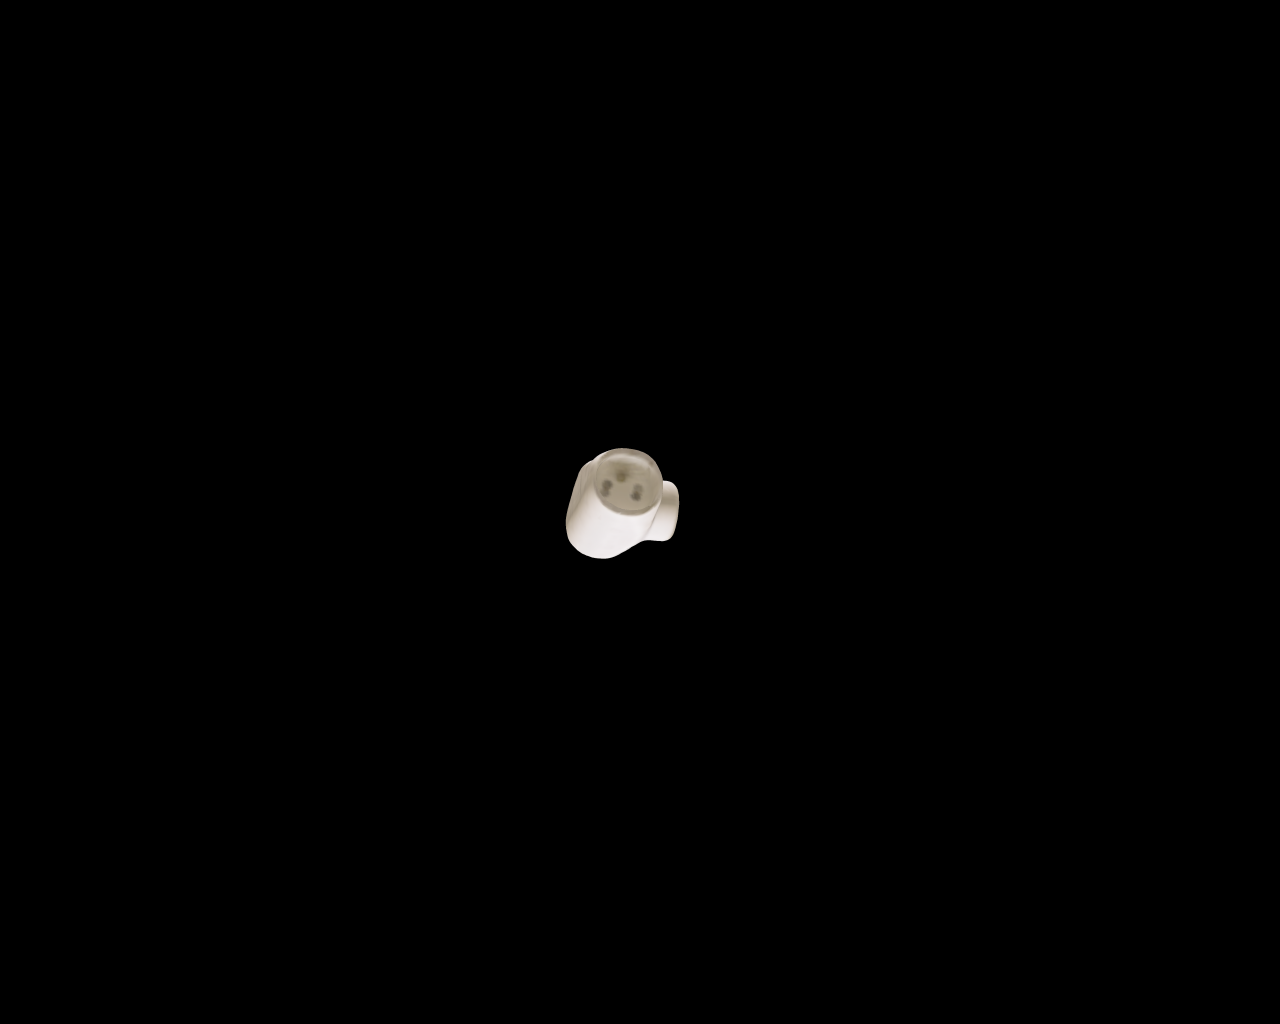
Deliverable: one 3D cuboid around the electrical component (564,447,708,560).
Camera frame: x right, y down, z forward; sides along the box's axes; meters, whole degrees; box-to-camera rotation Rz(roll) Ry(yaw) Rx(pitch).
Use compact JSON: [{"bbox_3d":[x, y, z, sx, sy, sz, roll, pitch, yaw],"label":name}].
[{"bbox_3d":[0.001,-0.003,0.650,0.079,0.044,0.077,6,-23,-14],"label":"electrical component"}]
